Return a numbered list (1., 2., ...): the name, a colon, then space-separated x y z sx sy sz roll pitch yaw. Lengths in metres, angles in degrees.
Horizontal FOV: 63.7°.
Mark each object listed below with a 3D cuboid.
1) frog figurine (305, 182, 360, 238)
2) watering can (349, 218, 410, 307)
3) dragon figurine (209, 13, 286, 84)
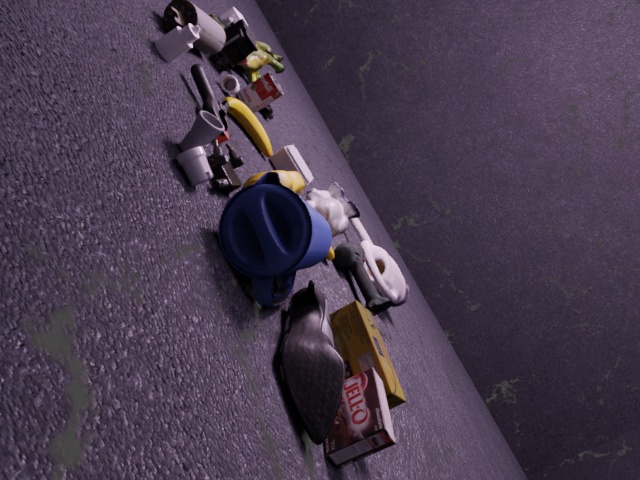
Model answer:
1. frog figurine: 0.004 -0.066 1.304 0.161 0.122 0.137 -30 100 -43
2. watering can: 0.180 0.071 1.618 0.220 0.103 0.356 51 15 -42
3. dragon figurine: -0.229 -0.578 1.519 0.239 0.121 0.420 42 19 -35
